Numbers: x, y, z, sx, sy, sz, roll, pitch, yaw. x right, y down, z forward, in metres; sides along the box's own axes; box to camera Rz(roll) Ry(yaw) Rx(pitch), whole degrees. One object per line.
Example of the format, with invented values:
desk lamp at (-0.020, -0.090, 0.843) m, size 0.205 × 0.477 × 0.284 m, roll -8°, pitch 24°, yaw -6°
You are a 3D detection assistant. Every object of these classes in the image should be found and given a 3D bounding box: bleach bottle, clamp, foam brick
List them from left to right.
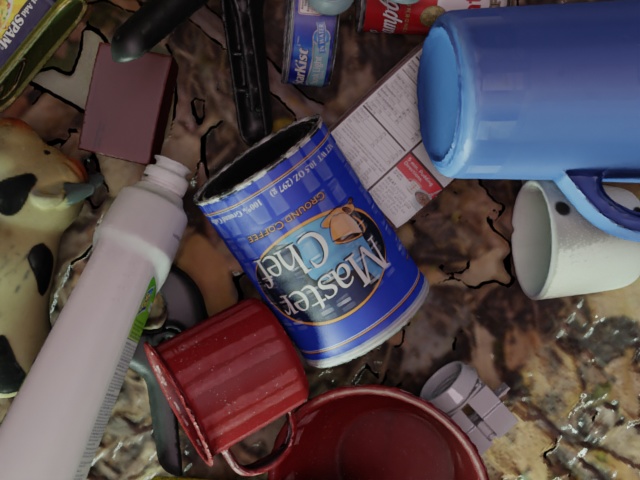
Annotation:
bleach bottle at (-0.148, 0.064, 0.707) m, size 0.068 × 0.102 × 0.251 m, roll 24°, pitch 81°, yaw -3°
foam brick at (-0.134, -0.094, 0.749) m, size 0.053 × 0.051 × 0.078 m, roll 13°, pitch 93°, yaw -2°
clamp at (-0.097, 0.071, 0.770) m, size 0.120 × 0.039 × 0.171 m, roll -30°, pitch 98°, yaw -11°
clamp at (-0.067, -0.181, 0.714) m, size 0.036 × 0.164 × 0.210 m, roll 7°, pitch 85°, yaw 30°

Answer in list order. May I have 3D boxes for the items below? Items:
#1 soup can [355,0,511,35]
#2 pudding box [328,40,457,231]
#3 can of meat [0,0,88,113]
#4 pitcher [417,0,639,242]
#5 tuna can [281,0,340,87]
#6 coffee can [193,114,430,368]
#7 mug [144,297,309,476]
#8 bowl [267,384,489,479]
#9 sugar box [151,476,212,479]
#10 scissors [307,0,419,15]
soup can at (0.078, -0.176, 0.745) m, size 0.102 × 0.068 × 0.068 m, roll 3°, pitch 94°, yaw -2°
pudding box at (0.064, -0.074, 0.767) m, size 0.113 × 0.039 × 0.090 m, roll -43°, pitch 94°, yaw -2°
can of meat at (-0.227, -0.154, 0.739) m, size 0.084 × 0.057 × 0.102 m, roll 39°, pitch 91°, yaw -2°
pitcher at (0.194, -0.087, 0.703) m, size 0.242 × 0.149 × 0.145 m, roll -3°, pitch 122°, yaw -11°
tuna can at (-0.007, -0.149, 0.735) m, size 0.033 × 0.086 × 0.086 m, roll 4°, pitch 94°, yaw -5°
coffee can at (-0.005, 0.001, 0.725) m, size 0.103 × 0.103 × 0.140 m, roll -34°, pitch 105°, yaw 0°
mug at (-0.055, 0.101, 0.715) m, size 0.081 × 0.093 × 0.117 m, roll -28°, pitch 96°, yaw -16°
bowl at (0.047, 0.171, 0.759) m, size 0.162 × 0.055 × 0.162 m, roll 4°, pitch 103°, yaw 18°
sugar box at (-0.041, 0.218, 0.746) m, size 0.176 × 0.048 × 0.093 m, roll -1°, pitch 102°, yaw 17°
scissors at (0.037, -0.232, 0.721) m, size 0.096 × 0.016 × 0.201 m, roll 12°, pitch 64°, yaw 0°
